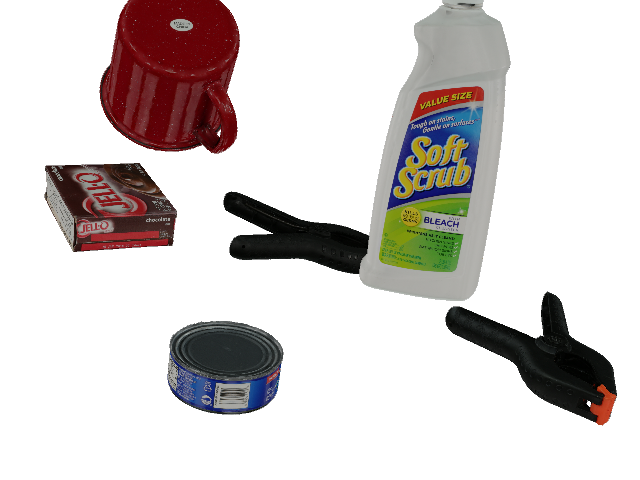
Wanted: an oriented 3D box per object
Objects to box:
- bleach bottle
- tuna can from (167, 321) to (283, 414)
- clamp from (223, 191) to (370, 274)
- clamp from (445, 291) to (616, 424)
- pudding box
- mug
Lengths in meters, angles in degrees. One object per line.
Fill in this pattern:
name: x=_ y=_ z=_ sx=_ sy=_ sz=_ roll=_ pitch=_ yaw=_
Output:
bleach bottle: x=0.092 y=-0.081 z=0.849 sx=0.103 sy=0.251 sz=0.068 roll=9 pitch=22 yaw=14
tuna can: x=-0.072 y=0.095 z=0.806 sx=0.086 sy=0.034 sz=0.086 roll=7 pitch=23 yaw=-3
clamp: x=-0.011 y=0.004 z=1.174 sx=0.210 sy=0.036 sz=0.164 roll=15 pitch=19 yaw=-6
clamp: x=0.204 y=0.096 z=0.930 sx=0.120 sy=0.039 sz=0.172 roll=-18 pitch=39 yaw=-28
pudding box: x=-0.188 y=-0.031 z=0.942 sx=0.089 sy=0.039 sz=0.114 roll=-3 pitch=26 yaw=-27
mug: x=-0.095 y=-0.112 z=0.731 sx=0.093 sy=0.117 sz=0.082 roll=-27 pitch=-17 yaw=-27
